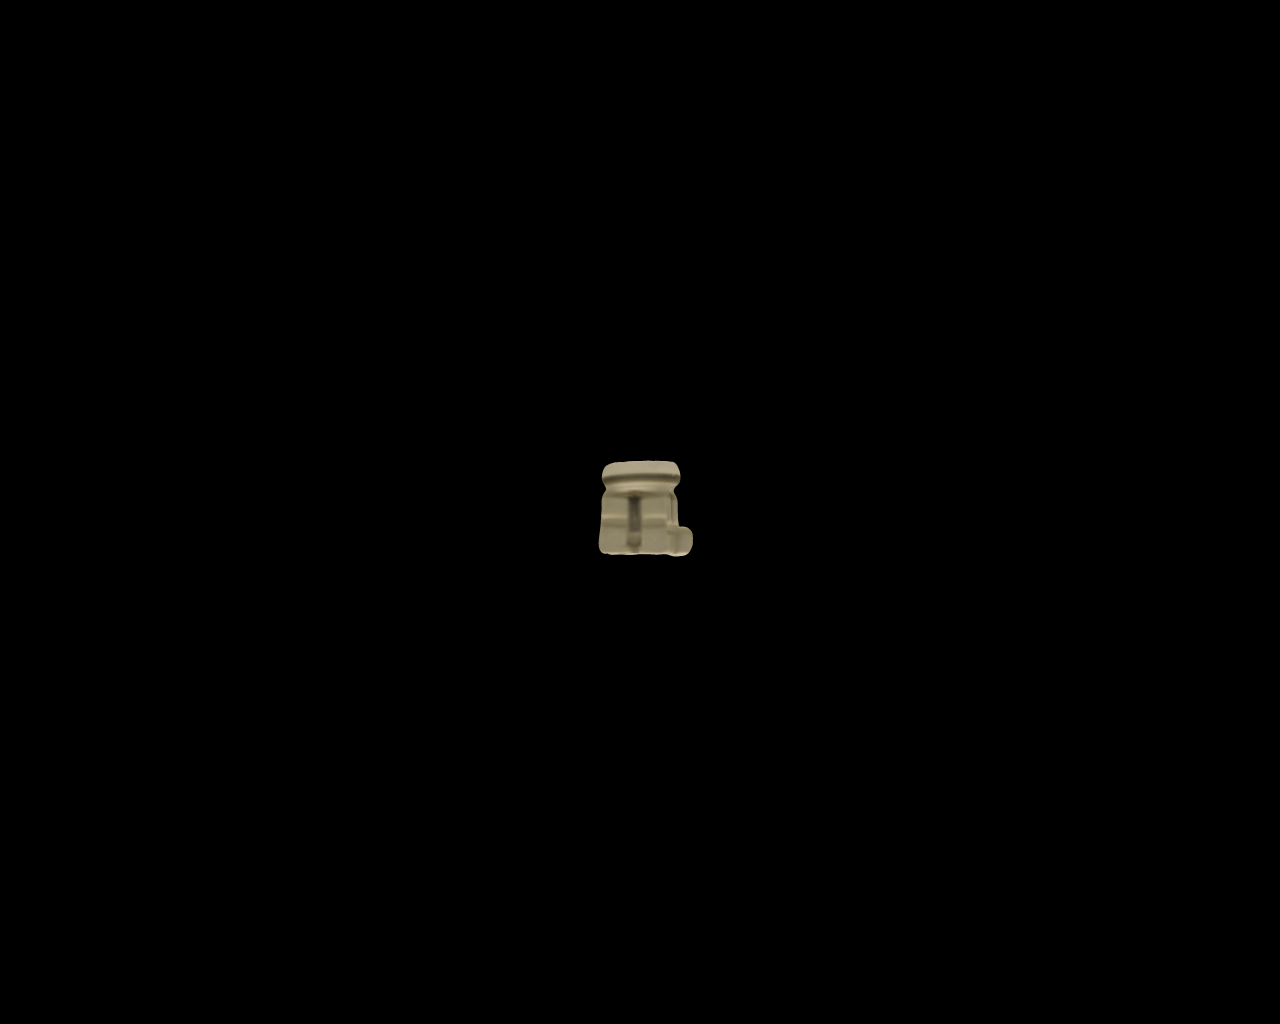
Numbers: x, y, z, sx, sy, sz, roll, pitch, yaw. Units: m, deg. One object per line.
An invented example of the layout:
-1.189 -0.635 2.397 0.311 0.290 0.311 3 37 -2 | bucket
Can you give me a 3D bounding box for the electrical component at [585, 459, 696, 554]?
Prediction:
0.001 -0.003 0.650 0.066 0.055 0.048 -1 -4 11 | electrical component
